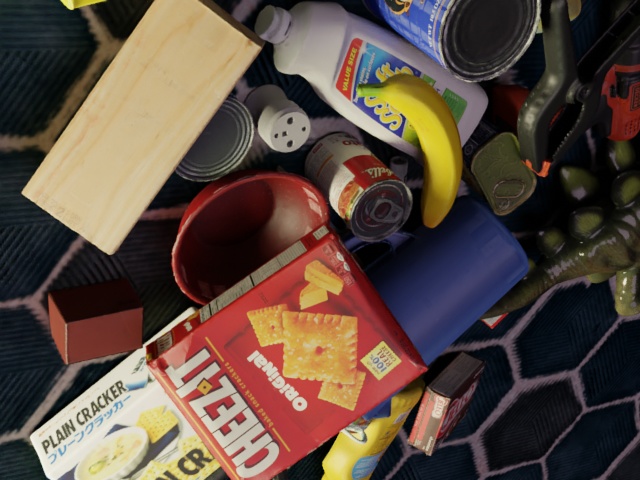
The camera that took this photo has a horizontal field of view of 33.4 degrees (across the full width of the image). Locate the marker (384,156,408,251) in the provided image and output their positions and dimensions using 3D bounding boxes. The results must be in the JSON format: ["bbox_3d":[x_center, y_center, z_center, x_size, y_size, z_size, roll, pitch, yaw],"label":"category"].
[{"bbox_3d":[0.081,-0.034,1.135,0.020,0.020,0.121,-16,130,-22],"label":"marker"}]

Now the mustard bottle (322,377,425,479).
[{"bbox_3d":[0.053,0.244,1.291,0.096,0.058,0.192,-11,133,-59],"label":"mustard bottle"}]

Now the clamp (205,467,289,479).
[{"bbox_3d":[-0.073,0.225,1.215,0.120,0.039,0.171,-5,120,-37],"label":"clamp"}]

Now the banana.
[{"bbox_3d":[0.099,-0.091,1.005,0.070,0.037,0.197,-20,132,13],"label":"banana"}]

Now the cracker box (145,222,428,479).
[{"bbox_3d":[-0.032,0.112,1.007,0.213,0.072,0.164,-35,102,-1],"label":"cracker box"}]

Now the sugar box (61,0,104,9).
[{"bbox_3d":[-0.123,-0.229,0.807,0.176,0.093,0.048,-23,131,-18],"label":"sugar box"}]

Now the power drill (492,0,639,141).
[{"bbox_3d":[0.274,-0.160,1.139,0.187,0.057,0.184,-24,133,-16],"label":"power drill"}]

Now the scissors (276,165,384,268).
[{"bbox_3d":[-0.007,0.001,1.107,0.096,0.016,0.201,-50,134,9],"label":"scissors"}]

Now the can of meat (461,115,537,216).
[{"bbox_3d":[0.168,-0.087,1.106,0.057,0.084,0.102,-39,134,-2],"label":"can of meat"}]

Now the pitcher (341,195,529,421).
[{"bbox_3d":[0.090,0.058,1.118,0.243,0.145,0.149,-40,151,0],"label":"pitcher"}]

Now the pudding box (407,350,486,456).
[{"bbox_3d":[0.156,0.199,1.310,0.113,0.039,0.090,-35,147,-54],"label":"pudding box"}]

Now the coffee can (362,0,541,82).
[{"bbox_3d":[0.110,-0.214,0.935,0.102,0.140,0.103,-17,130,-22],"label":"coffee can"}]

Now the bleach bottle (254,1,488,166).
[{"bbox_3d":[0.041,-0.149,0.996,0.250,0.068,0.103,19,113,-38],"label":"bleach bottle"}]

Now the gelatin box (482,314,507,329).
[{"bbox_3d":[0.204,0.057,1.275,0.073,0.030,0.089,-46,135,7],"label":"gelatin box"}]

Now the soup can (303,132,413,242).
[{"bbox_3d":[0.035,-0.053,1.033,0.068,0.102,0.068,-17,130,-22],"label":"soup can"}]

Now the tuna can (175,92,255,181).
[{"bbox_3d":[-0.104,-0.098,0.958,0.086,0.034,0.086,-17,130,-22],"label":"tuna can"}]

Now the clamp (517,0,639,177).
[{"bbox_3d":[0.247,-0.155,1.011,0.164,0.036,0.210,-17,137,-29],"label":"clamp"}]

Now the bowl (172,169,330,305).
[{"bbox_3d":[-0.073,-0.012,1.021,0.162,0.055,0.162,-17,134,-19],"label":"bowl"}]

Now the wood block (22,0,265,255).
[{"bbox_3d":[-0.141,-0.102,0.870,0.090,0.091,0.206,36,101,-9],"label":"wood block"}]

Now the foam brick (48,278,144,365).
[{"bbox_3d":[-0.210,0.076,1.005,0.078,0.053,0.051,-10,127,-26],"label":"foam brick"}]
